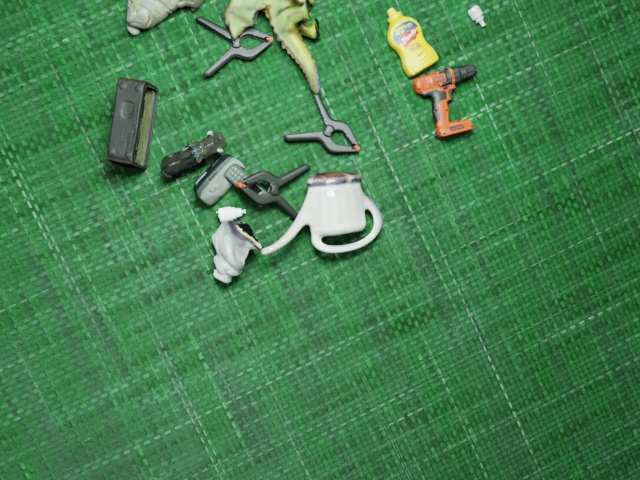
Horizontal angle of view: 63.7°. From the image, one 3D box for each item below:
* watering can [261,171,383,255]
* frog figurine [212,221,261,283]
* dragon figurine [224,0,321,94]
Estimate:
[{"bbox_3d":[0.004,-0.070,1.401,0.348,0.104,0.224,-7,93,-15],"label":"watering can"},{"bbox_3d":[-0.249,0.031,1.391,0.159,0.121,0.139,-47,62,8],"label":"frog figurine"},{"bbox_3d":[-0.131,-0.590,1.375,0.242,0.123,0.407,-3,101,9],"label":"dragon figurine"}]
